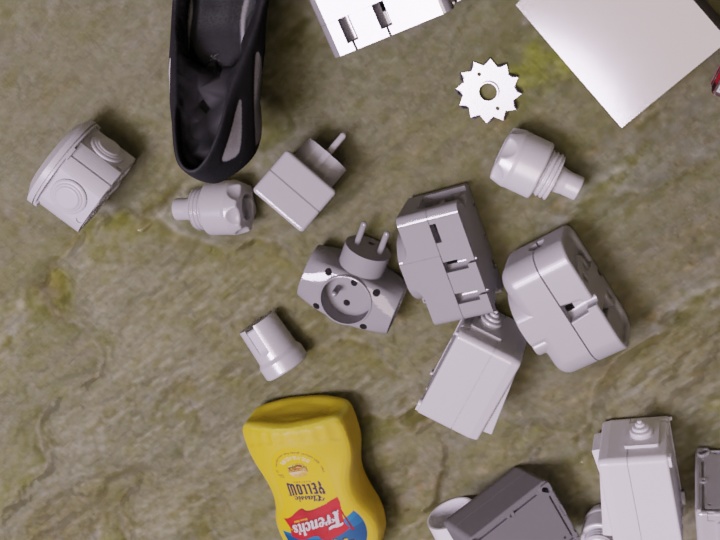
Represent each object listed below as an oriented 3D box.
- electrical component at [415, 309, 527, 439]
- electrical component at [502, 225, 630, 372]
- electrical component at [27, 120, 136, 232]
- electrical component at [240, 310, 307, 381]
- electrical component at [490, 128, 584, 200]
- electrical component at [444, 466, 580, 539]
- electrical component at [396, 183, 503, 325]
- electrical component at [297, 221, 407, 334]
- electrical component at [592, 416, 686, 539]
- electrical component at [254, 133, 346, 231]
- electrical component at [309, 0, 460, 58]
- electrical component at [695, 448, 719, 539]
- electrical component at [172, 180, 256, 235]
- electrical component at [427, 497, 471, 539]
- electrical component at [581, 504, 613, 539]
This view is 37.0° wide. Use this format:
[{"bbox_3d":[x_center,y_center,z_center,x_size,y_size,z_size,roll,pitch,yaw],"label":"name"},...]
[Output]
[{"bbox_3d":[0.093,0.073,0.827,0.061,0.061,0.096,26,119,4],"label":"electrical component"},{"bbox_3d":[0.149,0.024,0.791,0.059,0.053,0.095,-29,103,26],"label":"electrical component"},{"bbox_3d":[-0.218,-0.074,0.842,0.051,0.080,0.080,38,119,-9],"label":"electrical component"},{"bbox_3d":[-0.072,0.062,0.885,0.040,0.040,0.046,-31,96,26],"label":"electrical component"},{"bbox_3d":[0.127,-0.070,0.760,0.062,0.043,0.043,26,119,2],"label":"electrical component"},{"bbox_3d":[0.115,0.213,0.867,0.096,0.061,0.061,-34,105,-15],"label":"electrical component"},{"bbox_3d":[0.064,-0.011,0.803,0.056,0.050,0.089,-14,110,22],"label":"electrical component"},{"bbox_3d":[0.000,0.000,0.830,0.077,0.044,0.079,23,118,5],"label":"electrical component"},{"bbox_3d":[0.214,0.158,0.830,0.061,0.061,0.096,-8,112,20],"label":"electrical component"},{"bbox_3d":[-0.036,-0.072,0.801,0.047,0.066,0.076,41,89,-4],"label":"electrical component"},{"bbox_3d":[0.016,-0.191,0.733,0.089,0.050,0.055,-18,108,23],"label":"electrical component"},{"bbox_3d":[0.284,0.184,0.801,0.062,0.096,0.061,-3,114,19],"label":"electrical component"},{"bbox_3d":[-0.116,-0.049,0.844,0.062,0.043,0.043,-1,114,18],"label":"electrical component"},{"bbox_3d":[0.094,0.239,0.914,0.043,0.043,0.081,-20,107,24],"label":"electrical component"},{"bbox_3d":[0.194,0.217,0.864,0.035,0.061,0.035,9,117,18],"label":"electrical component"}]
